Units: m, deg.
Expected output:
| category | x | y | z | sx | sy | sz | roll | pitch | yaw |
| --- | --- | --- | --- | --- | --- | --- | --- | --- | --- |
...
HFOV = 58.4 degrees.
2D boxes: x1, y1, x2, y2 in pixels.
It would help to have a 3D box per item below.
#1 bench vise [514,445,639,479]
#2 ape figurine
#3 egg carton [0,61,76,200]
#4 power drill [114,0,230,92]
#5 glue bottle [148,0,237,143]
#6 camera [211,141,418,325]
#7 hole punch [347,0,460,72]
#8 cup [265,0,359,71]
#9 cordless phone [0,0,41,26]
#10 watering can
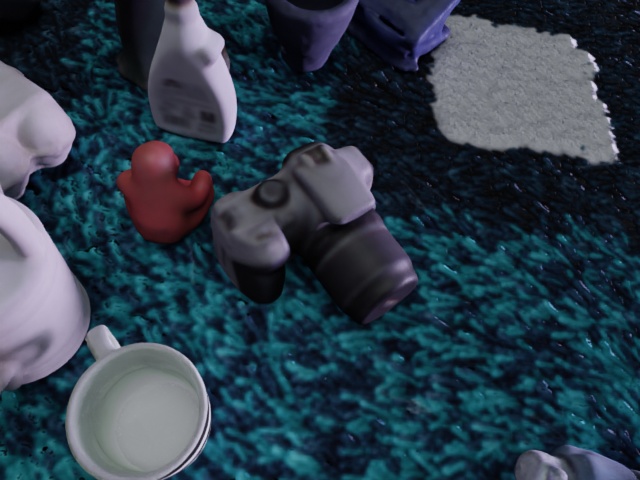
| category | x | y | z | sx | sy | sz | roll | pitch | yaw |
| --- | --- | --- | --- | --- | --- | --- | --- | --- | --- |
| bench vise | 0.230 | 0.173 | 0.328 | 0.207 | 0.220 | 0.121 | 1 | 62 | -7 |
| ape figurine | -0.129 | -0.045 | 0.467 | 0.078 | 0.092 | 0.076 | 17 | 61 | 1 |
| egg carton | -0.290 | -0.102 | 0.488 | 0.150 | 0.069 | 0.107 | 32 | 63 | 10 |
| power drill | -0.130 | -0.235 | 0.501 | 0.230 | 0.208 | 0.075 | -17 | 65 | -16 |
| glue bottle | -0.110 | -0.152 | 0.480 | 0.078 | 0.173 | 0.037 | 14 | 61 | 0 |
| camera | 0.004 | 0.002 | 0.456 | 0.143 | 0.101 | 0.136 | -29 | 70 | -21 |
| hole punch | 0.091 | -0.254 | 0.609 | 0.108 | 0.091 | 0.101 | 42 | 65 | 14 |
| cup | -0.025 | -0.222 | 0.574 | 0.117 | 0.095 | 0.092 | 21 | 61 | 3 |
| cordless phone | -0.347 | -0.292 | 0.515 | 0.147 | 0.185 | 0.094 | 37 | 64 | 12 |
| watering can | -0.224 | 0.014 | 0.364 | 0.101 | 0.194 | 0.172 | -30 | 70 | -21 |
